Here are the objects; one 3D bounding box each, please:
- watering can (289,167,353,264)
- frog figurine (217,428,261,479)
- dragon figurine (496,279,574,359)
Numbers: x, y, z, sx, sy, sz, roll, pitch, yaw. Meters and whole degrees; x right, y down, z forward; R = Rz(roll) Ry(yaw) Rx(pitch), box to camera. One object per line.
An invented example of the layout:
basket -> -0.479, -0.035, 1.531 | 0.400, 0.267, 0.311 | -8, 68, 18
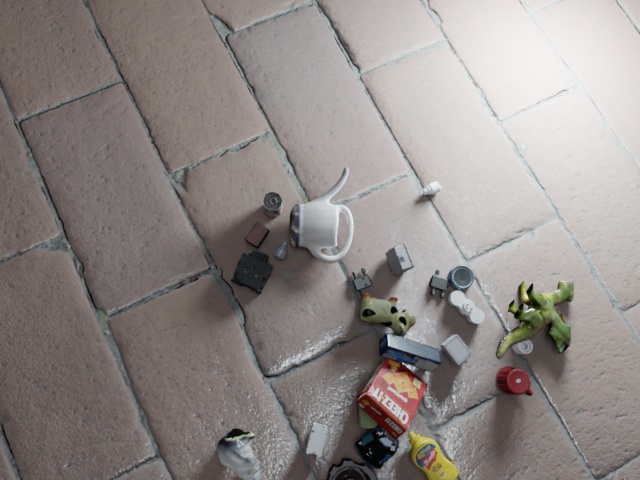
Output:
watering can -> 0.006, -0.091, 1.813 | 0.224, 0.351, 0.103 | 2, -13, -2
frog figurine -> -0.252, 0.683, 1.598 | 0.137, 0.160, 0.123 | -10, -6, 28
dragon figurine -> 0.755, 0.285, 1.743 | 0.242, 0.417, 0.120 | 35, -23, -2
